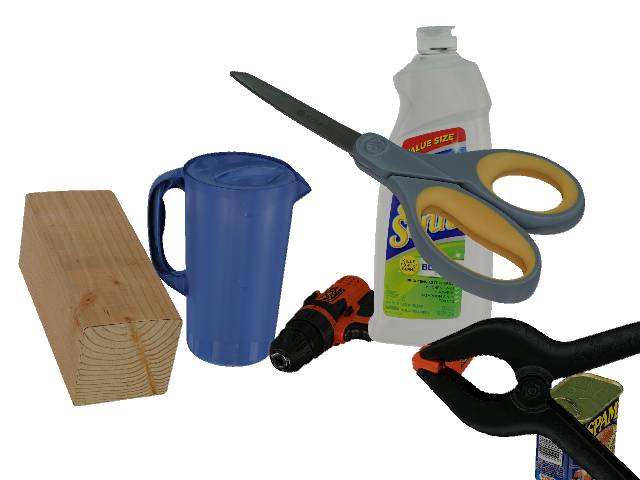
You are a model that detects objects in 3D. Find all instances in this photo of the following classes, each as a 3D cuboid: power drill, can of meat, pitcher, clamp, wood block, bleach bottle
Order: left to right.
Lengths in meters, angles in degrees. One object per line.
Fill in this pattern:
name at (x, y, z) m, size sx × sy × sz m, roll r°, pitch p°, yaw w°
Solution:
wood block at (-0.210, 0.046, 0.995) m, size 0.090 × 0.091 × 0.206 m, roll -4°, pitch 37°, yaw -30°
pitcher at (-0.112, 0.023, 1.272) m, size 0.149 × 0.243 × 0.144 m, roll 21°, pitch 26°, yaw 32°
power drill at (0.060, 0.098, 1.111) m, size 0.188 × 0.057 × 0.184 m, roll 11°, pitch 28°, yaw 25°
bleach bottle at (0.086, -0.043, 0.851) m, size 0.103 × 0.251 × 0.068 m, roll 3°, pitch 15°, yaw 22°
clamp at (0.146, 0.106, 0.700) m, size 0.172 × 0.120 × 0.039 m, roll 3°, pitch -1°, yaw 20°
can of meat at (0.250, 0.188, 1.041) m, size 0.058 × 0.084 × 0.101 m, roll 14°, pitch 24°, yaw 37°

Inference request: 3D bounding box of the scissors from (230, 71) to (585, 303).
scissors at (0.047, -0.046, 0.529) m, size 0.096 × 0.016 × 0.202 m, roll -26°, pitch 54°, yaw -22°
